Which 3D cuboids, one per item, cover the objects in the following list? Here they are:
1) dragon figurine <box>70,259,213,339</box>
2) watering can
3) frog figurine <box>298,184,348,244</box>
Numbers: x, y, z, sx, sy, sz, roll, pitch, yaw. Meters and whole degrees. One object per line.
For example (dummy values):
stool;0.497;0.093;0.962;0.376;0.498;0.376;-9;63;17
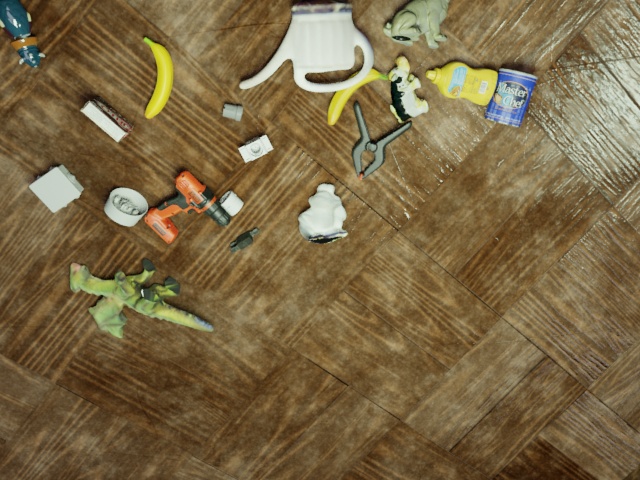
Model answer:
dragon figurine;-0.525;0.192;1.454;0.240;0.125;0.406;-37;111;23
watering can;-0.035;-0.481;1.285;0.348;0.105;0.221;-5;109;-7
frog figurine;0.004;-0.073;1.454;0.137;0.121;0.161;-11;76;3
